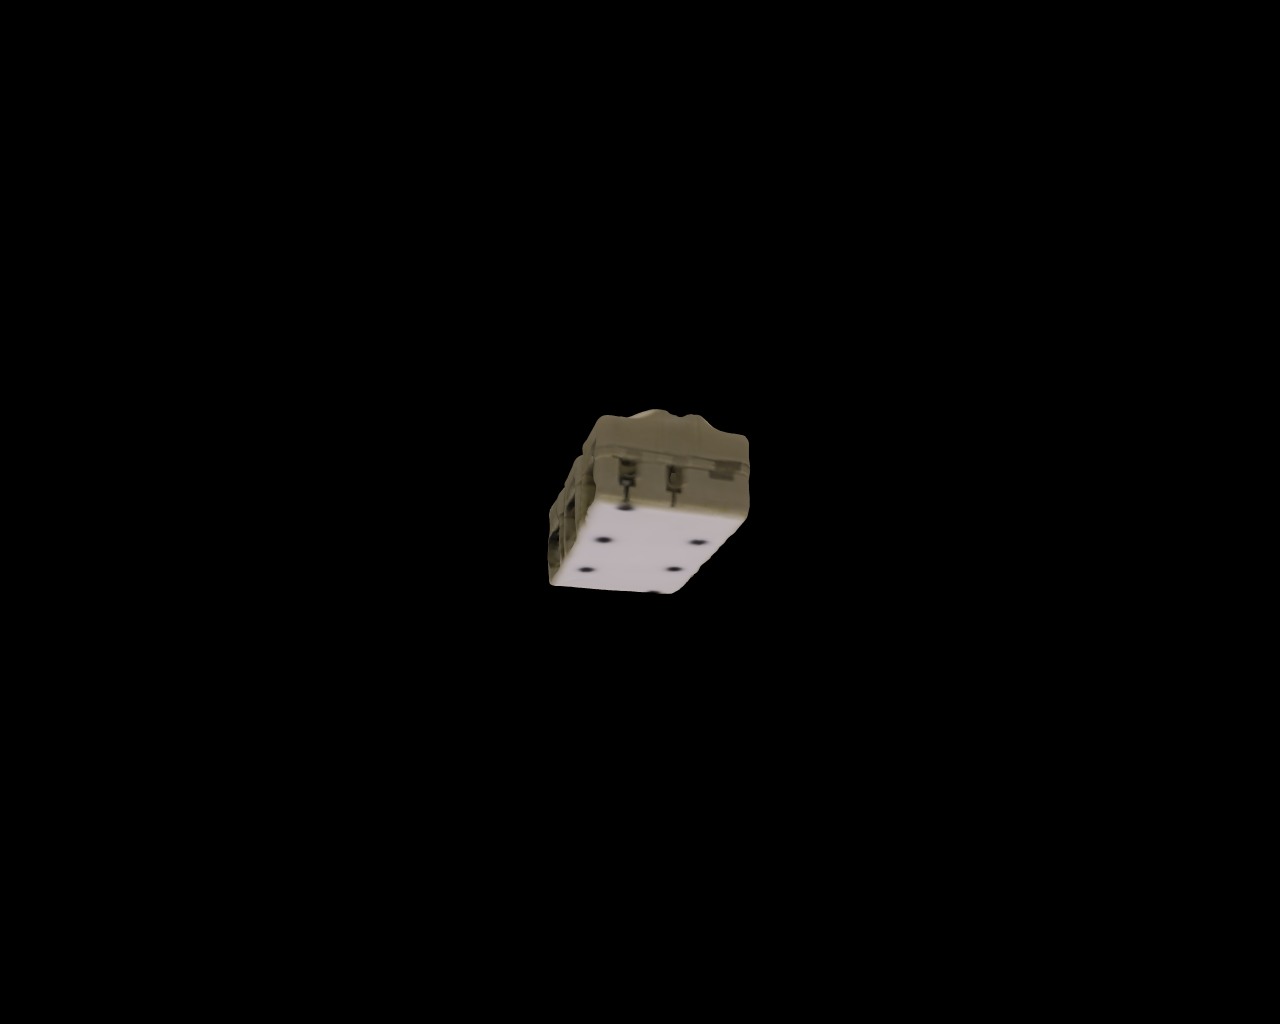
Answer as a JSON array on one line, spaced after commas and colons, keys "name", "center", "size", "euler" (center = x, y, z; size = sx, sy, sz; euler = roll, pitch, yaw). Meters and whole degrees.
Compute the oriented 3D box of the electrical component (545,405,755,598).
[{"name": "electrical component", "center": [0.001, -0.003, 0.650], "size": [0.089, 0.062, 0.150], "euler": [6, -23, -14]}]
